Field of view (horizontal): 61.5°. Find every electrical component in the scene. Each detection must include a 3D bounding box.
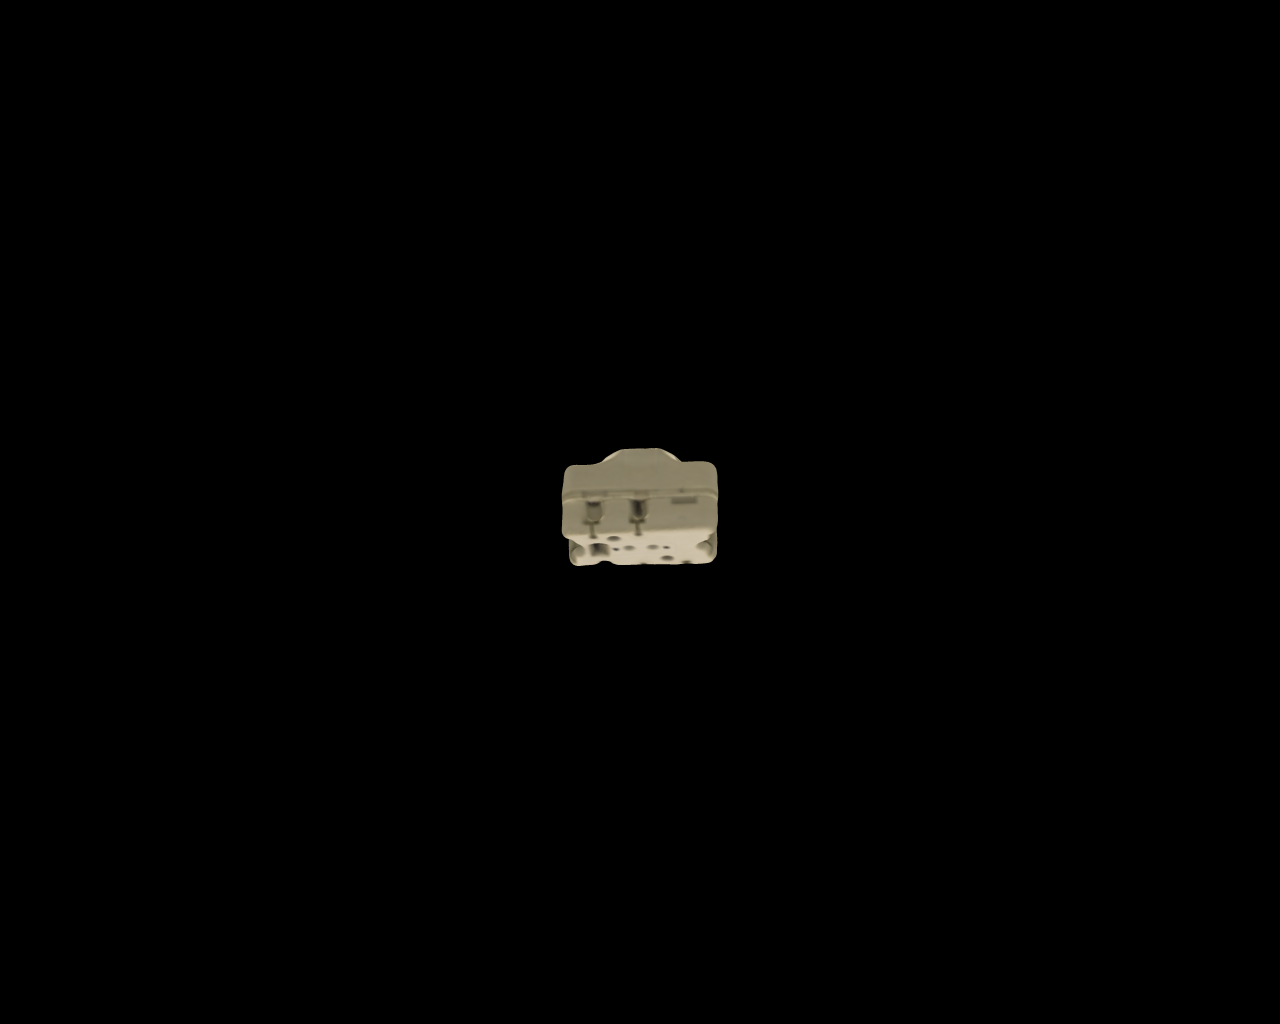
[{"bbox_3d":[0.001,-0.003,0.650,0.089,0.056,0.050,-1,-28,2],"label":"electrical component"}]
